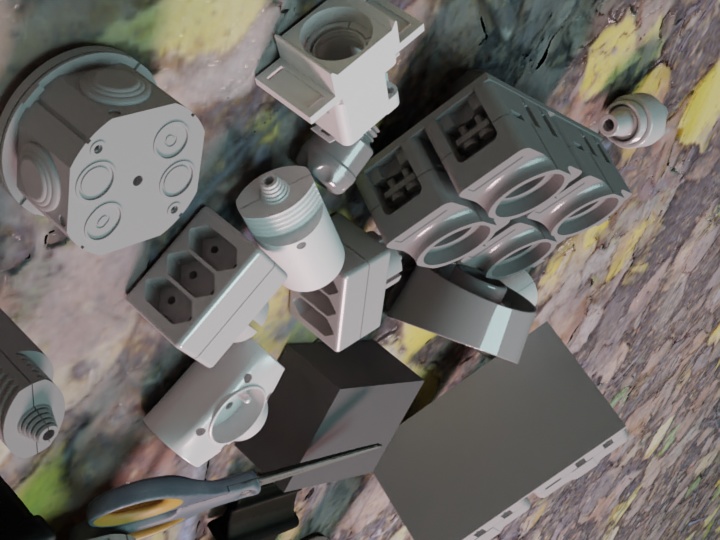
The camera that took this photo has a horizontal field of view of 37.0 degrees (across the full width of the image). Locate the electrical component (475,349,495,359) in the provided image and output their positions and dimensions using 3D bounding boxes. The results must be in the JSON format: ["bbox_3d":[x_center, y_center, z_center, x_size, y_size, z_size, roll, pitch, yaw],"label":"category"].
[{"bbox_3d":[0.120,0.058,0.910,0.040,0.040,0.078,-54,151,3],"label":"electrical component"}]

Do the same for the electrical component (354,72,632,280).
[{"bbox_3d":[0.093,-0.051,0.694,0.105,0.060,0.186,-35,158,25],"label":"electrical component"}]

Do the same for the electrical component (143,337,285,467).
[{"bbox_3d":[-0.080,0.080,0.649,0.077,0.044,0.079,-49,150,-7],"label":"electrical component"}]

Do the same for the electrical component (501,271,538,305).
[{"bbox_3d":[0.097,0.031,0.846,0.081,0.043,0.043,-30,143,-35],"label":"electrical component"}]

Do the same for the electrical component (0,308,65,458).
[{"bbox_3d":[-0.158,0.047,0.468,0.043,0.081,0.043,-35,146,-28],"label":"electrical component"}]

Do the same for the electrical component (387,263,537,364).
[{"bbox_3d":[0.073,0.032,0.763,0.099,0.099,0.064,5,112,-56],"label":"electrical component"}]

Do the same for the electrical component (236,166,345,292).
[{"bbox_3d":[-0.039,-0.026,0.593,0.043,0.043,0.081,-45,149,-13],"label":"electrical component"}]

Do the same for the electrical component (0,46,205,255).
[{"bbox_3d":[-0.110,-0.050,0.460,0.080,0.051,0.080,-35,146,-28],"label":"electrical component"}]

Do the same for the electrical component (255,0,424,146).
[{"bbox_3d":[-0.008,-0.102,0.556,0.081,0.042,0.063,-41,150,-18],"label":"electrical component"}]

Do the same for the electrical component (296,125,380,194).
[{"bbox_3d":[-0.006,-0.074,0.597,0.061,0.035,0.035,-54,151,-3],"label":"electrical component"}]

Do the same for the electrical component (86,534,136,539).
[{"bbox_3d":[-0.159,0.192,0.624,0.080,0.051,0.080,-18,153,-9],"label":"electrical component"}]

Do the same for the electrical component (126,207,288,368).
[{"bbox_3d":[-0.074,0.016,0.585,0.065,0.047,0.076,-50,150,-4],"label":"electrical component"}]

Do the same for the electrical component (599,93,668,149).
[{"bbox_3d":[0.212,-0.117,0.849,0.062,0.043,0.043,-15,133,-45],"label":"electrical component"}]

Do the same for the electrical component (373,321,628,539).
[{"bbox_3d":[0.111,0.144,0.877,0.186,0.105,0.060,-36,153,4],"label":"electrical component"}]

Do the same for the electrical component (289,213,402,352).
[{"bbox_3d":[0.000,0.000,0.672,0.077,0.047,0.065,-30,144,-34],"label":"electrical component"}]
